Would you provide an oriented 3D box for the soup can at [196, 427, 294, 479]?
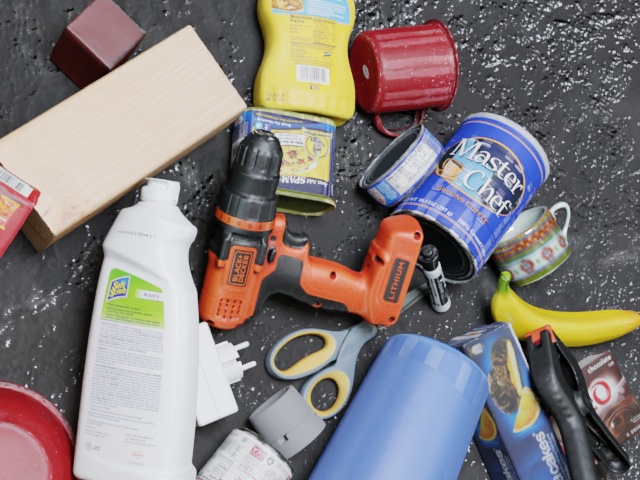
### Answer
[{"bbox_3d":[-0.078,0.221,0.921,0.068,0.069,0.102,44,66,-10],"label":"soup can"}]

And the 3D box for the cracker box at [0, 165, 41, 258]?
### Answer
[{"bbox_3d":[-0.337,0.009,0.804,0.164,0.072,0.214,33,97,-14],"label":"cracker box"}]

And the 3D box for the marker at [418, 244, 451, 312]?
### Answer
[{"bbox_3d":[0.109,0.037,1.017,0.020,0.121,0.020,-6,62,11],"label":"marker"}]

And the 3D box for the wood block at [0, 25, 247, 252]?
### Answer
[{"bbox_3d":[-0.178,-0.088,0.925,0.205,0.090,0.091,-38,96,-24],"label":"wood block"}]

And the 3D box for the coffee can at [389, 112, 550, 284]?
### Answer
[{"bbox_3d":[0.146,-0.041,1.050,0.102,0.103,0.140,44,67,-11],"label":"coffee can"}]

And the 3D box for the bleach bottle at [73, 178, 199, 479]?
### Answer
[{"bbox_3d":[-0.139,0.076,0.882,0.103,0.068,0.251,8,91,11],"label":"bleach bottle"}]

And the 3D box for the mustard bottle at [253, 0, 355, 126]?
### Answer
[{"bbox_3d":[-0.014,-0.210,1.036,0.096,0.058,0.191,5,78,-17],"label":"mustard bottle"}]

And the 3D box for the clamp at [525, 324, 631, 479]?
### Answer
[{"bbox_3d":[0.241,0.168,1.024,0.171,0.039,0.120,60,24,2],"label":"clamp"}]

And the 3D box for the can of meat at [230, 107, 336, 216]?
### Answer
[{"bbox_3d":[-0.035,-0.074,1.003,0.102,0.058,0.084,8,75,-22],"label":"can of meat"}]

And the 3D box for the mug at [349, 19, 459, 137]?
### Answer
[{"bbox_3d":[0.079,-0.158,1.059,0.081,0.093,0.117,-9,120,-20],"label":"mug"}]

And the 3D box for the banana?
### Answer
[{"bbox_3d":[0.241,0.082,1.090,0.197,0.070,0.037,15,49,-31],"label":"banana"}]

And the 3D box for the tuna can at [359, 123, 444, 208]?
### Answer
[{"bbox_3d":[0.079,-0.071,1.036,0.033,0.086,0.086,43,67,-12],"label":"tuna can"}]

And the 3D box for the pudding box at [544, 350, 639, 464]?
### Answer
[{"bbox_3d":[0.270,0.179,1.097,0.113,0.039,0.090,-29,92,-25],"label":"pudding box"}]

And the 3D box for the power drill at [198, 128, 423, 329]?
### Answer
[{"bbox_3d":[-0.006,0.001,0.959,0.187,0.057,0.184,10,110,-17],"label":"power drill"}]

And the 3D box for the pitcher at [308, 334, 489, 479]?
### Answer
[{"bbox_3d":[0.064,0.216,0.962,0.145,0.149,0.242,29,66,0],"label":"pitcher"}]

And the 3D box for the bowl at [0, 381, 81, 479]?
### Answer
[{"bbox_3d":[-0.265,0.192,0.853,0.161,0.055,0.162,5,78,-22],"label":"bowl"}]

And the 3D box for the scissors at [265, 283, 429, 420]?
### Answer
[{"bbox_3d":[0.044,0.107,1.024,0.201,0.016,0.096,-15,85,-25],"label":"scissors"}]

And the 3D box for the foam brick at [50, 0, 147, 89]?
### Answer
[{"bbox_3d":[-0.196,-0.171,0.940,0.051,0.078,0.053,43,65,-10],"label":"foam brick"}]
